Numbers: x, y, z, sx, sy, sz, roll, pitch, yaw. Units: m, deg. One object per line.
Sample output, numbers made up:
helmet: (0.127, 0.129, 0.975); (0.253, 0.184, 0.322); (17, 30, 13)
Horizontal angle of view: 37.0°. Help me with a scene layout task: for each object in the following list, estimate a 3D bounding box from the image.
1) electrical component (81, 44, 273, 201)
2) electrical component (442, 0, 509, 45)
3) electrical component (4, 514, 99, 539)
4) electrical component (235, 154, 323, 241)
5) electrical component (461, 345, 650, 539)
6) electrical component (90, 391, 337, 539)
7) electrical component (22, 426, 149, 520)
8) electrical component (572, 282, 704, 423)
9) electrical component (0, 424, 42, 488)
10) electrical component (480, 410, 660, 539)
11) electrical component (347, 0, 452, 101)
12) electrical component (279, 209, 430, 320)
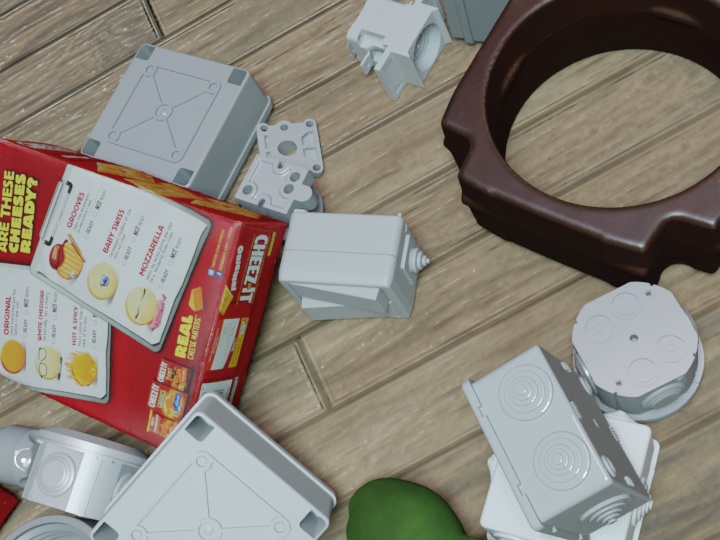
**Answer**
electrical component: (-0.141, -0.109, 0.836); (0.109, 0.056, 0.108); (19, 74, 24)
electrical component: (0.101, -0.233, 0.801); (0.057, 0.078, 0.113); (7, 69, 17)
electrical component: (-0.199, 0.213, 0.707); (0.108, 0.060, 0.108); (-7, 65, 15)
electrical component: (-0.055, -0.050, 0.782); (0.066, 0.055, 0.048); (19, 73, 24)
electrical component: (0.109, 0.094, 0.583); (0.048, 0.100, 0.099); (-34, 60, 15)
electrical component: (-0.089, 0.152, 0.667); (0.109, 0.056, 0.108); (41, 97, -3)
electrical component: (-0.184, 0.139, 0.726); (0.080, 0.080, 0.051); (10, 75, 22)
electrical component: (0.171, 0.051, 0.666); (0.080, 0.051, 0.080); (-7, 65, 15)
electrical component: (-0.250, 0.132, 0.771); (0.062, 0.043, 0.043); (6, 69, 22)
electrical component: (0.126, 0.129, 0.647); (0.100, 0.048, 0.099); (12, 71, 22)
electrical component: (0.028, -0.177, 0.820); (0.064, 0.042, 0.081); (24, 76, 27)
electrical component: (0.000, 0.000, 0.738); (0.096, 0.061, 0.061); (3, 68, 19)
